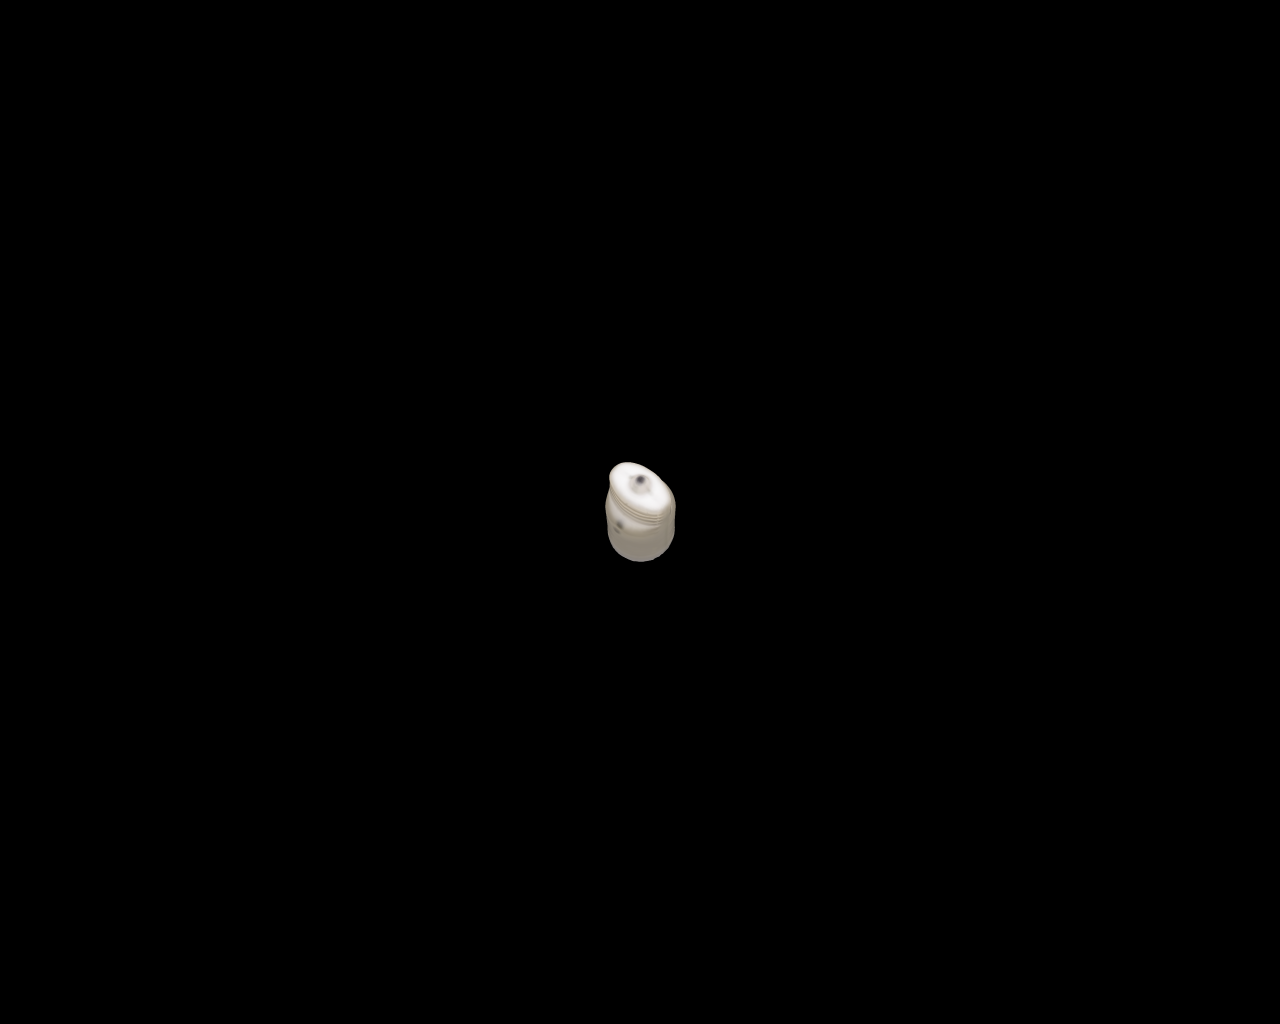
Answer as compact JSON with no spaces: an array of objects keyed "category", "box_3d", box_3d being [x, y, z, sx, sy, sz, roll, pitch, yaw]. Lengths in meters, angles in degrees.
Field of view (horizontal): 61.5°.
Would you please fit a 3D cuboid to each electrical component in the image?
[{"category":"electrical component","box_3d":[0.001,-0.003,0.650,0.043,0.043,0.080,0,-25,0]}]
